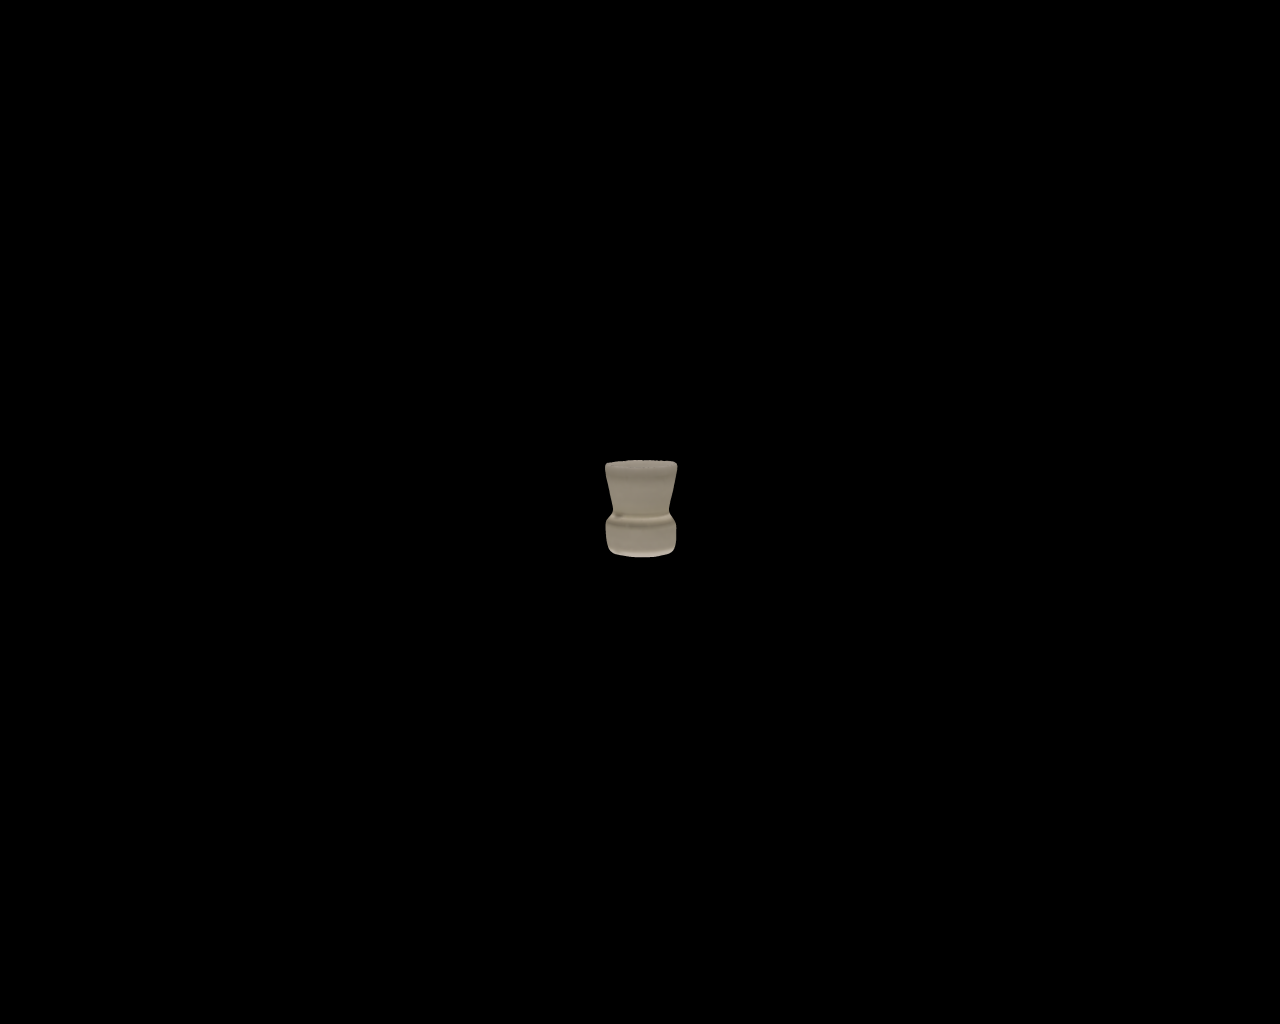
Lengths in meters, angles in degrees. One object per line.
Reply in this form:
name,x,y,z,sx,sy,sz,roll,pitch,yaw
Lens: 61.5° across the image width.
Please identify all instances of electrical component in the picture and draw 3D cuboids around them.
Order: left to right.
electrical component,0.001,-0.003,0.650,0.045,0.055,0.045,0,9,0
